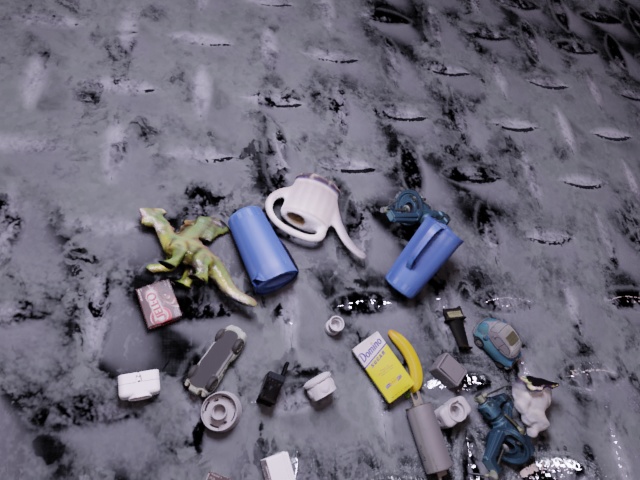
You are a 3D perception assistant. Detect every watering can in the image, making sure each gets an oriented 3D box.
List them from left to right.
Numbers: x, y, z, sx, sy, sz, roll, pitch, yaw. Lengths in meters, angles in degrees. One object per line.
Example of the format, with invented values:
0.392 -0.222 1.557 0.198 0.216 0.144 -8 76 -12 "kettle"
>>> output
0.005 -0.081 1.601 0.347 0.229 0.102 23 -30 -4 "watering can"

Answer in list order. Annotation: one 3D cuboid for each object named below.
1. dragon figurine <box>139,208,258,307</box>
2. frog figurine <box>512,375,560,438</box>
-0.332 0.023 1.453 0.409 0.248 0.119 24 -38 -5 "dragon figurine"
0.623 0.488 1.515 0.137 0.158 0.123 -1 11 -44 "frog figurine"
